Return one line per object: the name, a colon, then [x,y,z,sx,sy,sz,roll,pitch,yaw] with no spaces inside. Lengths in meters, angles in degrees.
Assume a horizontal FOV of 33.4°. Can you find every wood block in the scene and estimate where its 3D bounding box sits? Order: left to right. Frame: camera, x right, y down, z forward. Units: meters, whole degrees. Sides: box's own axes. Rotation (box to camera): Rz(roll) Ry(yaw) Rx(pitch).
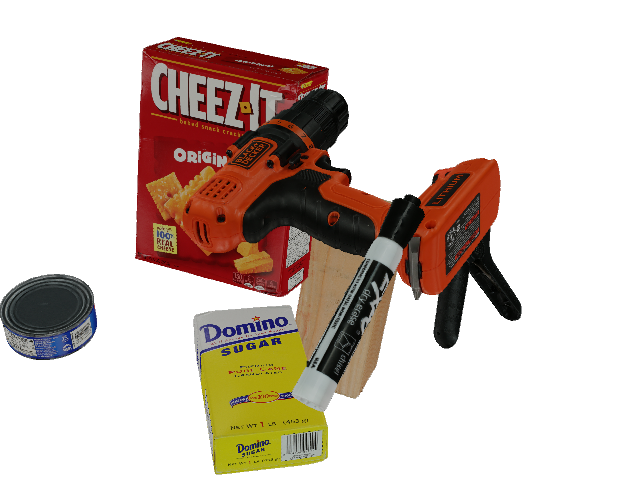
wood block: [0.030,0.058,1.196,0.090,0.206,0.090,16,24,13]

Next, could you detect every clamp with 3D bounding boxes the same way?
clamp: [0.133,0.018,1.028,0.039,0.171,0.120,-14,10,43]

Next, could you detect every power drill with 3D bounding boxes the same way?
power drill: [0.024,-0.039,0.739,0.188,0.057,0.184,15,44,28]

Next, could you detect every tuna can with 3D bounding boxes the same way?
tuna can: [-0.251,0.071,0.990,0.086,0.034,0.086,0,38,0]

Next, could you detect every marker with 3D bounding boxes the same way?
marker: [0.021,0.029,0.542,0.020,0.121,0.020,26,-16,8]

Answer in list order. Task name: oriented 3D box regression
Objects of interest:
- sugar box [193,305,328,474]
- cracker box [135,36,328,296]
sugar box: [-0.055,0.121,0.913,0.093,0.048,0.176,-4,33,-11]
cracker box: [-0.088,-0.068,1.004,0.164,0.214,0.072,15,25,20]
